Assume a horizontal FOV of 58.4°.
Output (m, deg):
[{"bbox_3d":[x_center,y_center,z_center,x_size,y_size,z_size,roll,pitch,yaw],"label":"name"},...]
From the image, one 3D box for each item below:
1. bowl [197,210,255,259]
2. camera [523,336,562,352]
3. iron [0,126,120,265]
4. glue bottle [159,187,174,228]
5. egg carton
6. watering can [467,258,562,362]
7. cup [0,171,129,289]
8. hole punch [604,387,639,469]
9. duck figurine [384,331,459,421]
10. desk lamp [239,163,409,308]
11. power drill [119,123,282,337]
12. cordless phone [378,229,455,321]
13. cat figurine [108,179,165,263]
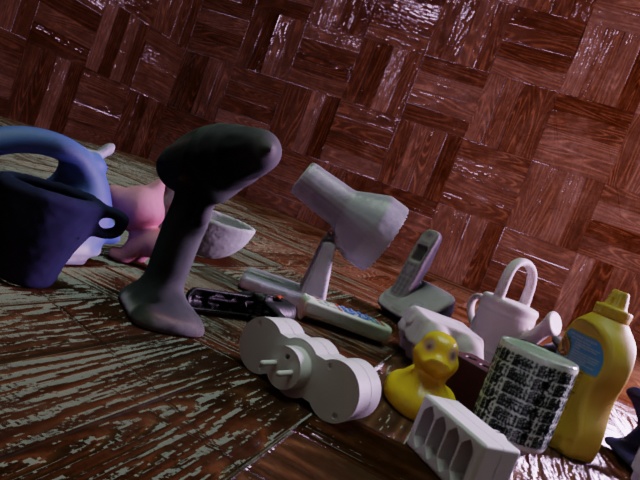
[{"bbox_3d":[-0.202,-0.012,0.998,0.167,0.075,0.167,21,4,-1],"label":"bowl"},{"bbox_3d":[0.358,0.195,0.901,0.136,0.101,0.143,22,5,10],"label":"camera"},{"bbox_3d":[-0.319,-0.059,0.598,0.118,0.141,0.259,23,5,22],"label":"iron"},{"bbox_3d":[-0.210,-0.056,0.857,0.078,0.173,0.037,19,5,-25],"label":"glue bottle"},{"bbox_3d":[0.167,0.146,0.815,0.107,0.069,0.150,20,4,-6],"label":"egg carton"},{"bbox_3d":[0.329,0.127,0.986,0.172,0.194,0.101,24,5,32],"label":"watering can"},{"bbox_3d":[-0.248,-0.002,0.536,0.118,0.095,0.091,18,5,-33],"label":"cup"},{"bbox_3d":[0.419,0.241,0.694,0.101,0.091,0.109,21,4,3],"label":"hole punch"},{"bbox_3d":[0.115,0.136,0.597,0.077,0.086,0.105,21,4,7],"label":"duck figurine"},{"bbox_3d":[0.008,0.003,0.881,0.203,0.213,0.118,20,4,-5],"label":"desk lamp"},{"bbox_3d":[-0.123,-0.018,0.567,0.076,0.208,0.228,18,5,-33],"label":"power drill"},{"bbox_3d":[0.200,0.075,1.082,0.094,0.185,0.147,18,5,-34],"label":"cordless phone"},{"bbox_3d":[-0.220,-0.021,0.750,0.127,0.118,0.067,22,5,11],"label":"cat figurine"}]
